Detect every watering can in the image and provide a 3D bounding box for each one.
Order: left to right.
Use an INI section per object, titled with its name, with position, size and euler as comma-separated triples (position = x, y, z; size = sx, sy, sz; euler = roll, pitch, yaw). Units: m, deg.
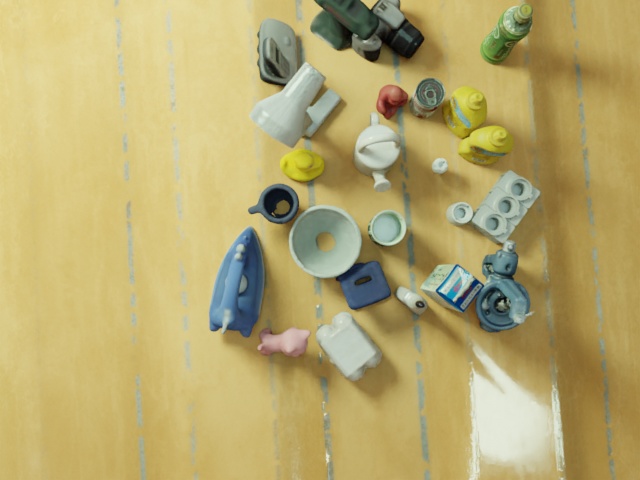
[watering can]
position = 0.132, -0.198, 1.280
size = 0.101, 0.194, 0.173
euler = -28, 88, -1

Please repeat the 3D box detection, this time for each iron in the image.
[iron]
position = -0.188, 0.091, 1.292
size = 0.118, 0.141, 0.258
euler = 9, 88, 0

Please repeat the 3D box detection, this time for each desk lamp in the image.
[desk lamp]
position = -0.052, -0.298, 1.272
size = 0.118, 0.213, 0.203
euler = 38, 88, 1

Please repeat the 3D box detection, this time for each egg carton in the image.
[egg carton]
position = 0.065, 0.247, 1.325
size = 0.107, 0.069, 0.150
euler = -40, 89, -2

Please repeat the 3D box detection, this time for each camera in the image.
[camera]
position = 0.166, -0.481, 1.338
size = 0.137, 0.101, 0.143
euler = 40, 88, 1

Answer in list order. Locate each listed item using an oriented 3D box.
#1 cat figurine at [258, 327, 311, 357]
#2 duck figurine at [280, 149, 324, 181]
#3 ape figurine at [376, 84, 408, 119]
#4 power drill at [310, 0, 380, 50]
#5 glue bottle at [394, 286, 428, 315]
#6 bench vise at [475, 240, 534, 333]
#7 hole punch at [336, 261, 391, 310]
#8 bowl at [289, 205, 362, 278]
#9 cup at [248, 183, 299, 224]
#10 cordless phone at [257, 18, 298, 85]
[cat figurine]
position = -0.080, 0.235, 1.300
size = 0.128, 0.117, 0.067
euler = -7, 88, -1
[duck figurine]
position = -0.042, -0.179, 1.332
size = 0.104, 0.086, 0.077
euler = 1, 88, 0
[ape figurine]
position = 0.170, -0.332, 1.336
size = 0.078, 0.092, 0.076
euler = -9, 88, -1
[power drill]
position = 0.026, -0.517, 1.284
size = 0.229, 0.208, 0.076
euler = 35, 88, 1
[glue bottle]
position = 0.211, 0.138, 1.278
size = 0.078, 0.173, 0.037
euler = 36, 88, 1
[bench vise]
position = 0.400, 0.107, 1.258
size = 0.121, 0.219, 0.207
euler = -9, 88, 0
[hole punch]
position = 0.099, 0.103, 1.320
size = 0.108, 0.091, 0.101
euler = -21, 88, -1
[bowl]
position = 0.012, 0.005, 1.331
size = 0.167, 0.074, 0.167
euler = 0, 88, 0
[cup]
position = -0.104, -0.076, 1.323
size = 0.117, 0.095, 0.092
euler = -15, 88, -1
[cordless phone]
position = -0.101, -0.439, 1.291
size = 0.094, 0.185, 0.148
euler = -4, 88, 0
